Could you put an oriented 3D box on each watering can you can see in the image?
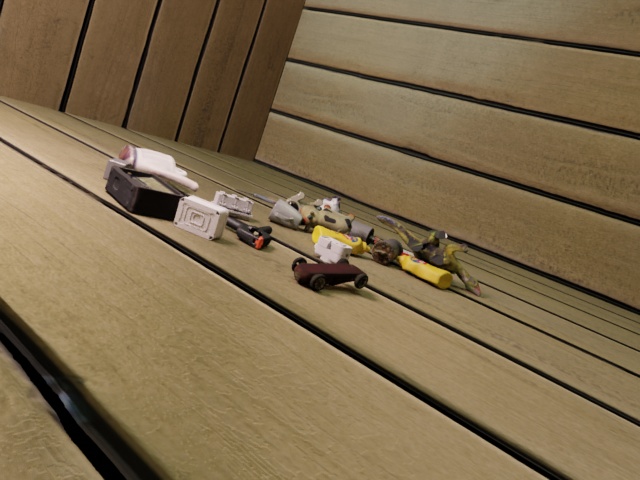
[{"bbox_3d":[-0.537,-0.232,1.693,0.223,0.103,0.351,11,11,-35],"label":"watering can"}]

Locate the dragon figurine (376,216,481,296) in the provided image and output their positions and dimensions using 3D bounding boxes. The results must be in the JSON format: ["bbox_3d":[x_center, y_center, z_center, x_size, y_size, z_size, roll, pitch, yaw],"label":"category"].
[{"bbox_3d":[0.376,0.059,1.768,0.414,0.123,0.238,33,-19,27],"label":"dragon figurine"}]

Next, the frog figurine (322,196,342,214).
[{"bbox_3d":[0.007,-0.108,2.139,0.138,0.120,0.162,17,40,41],"label":"frog figurine"}]
